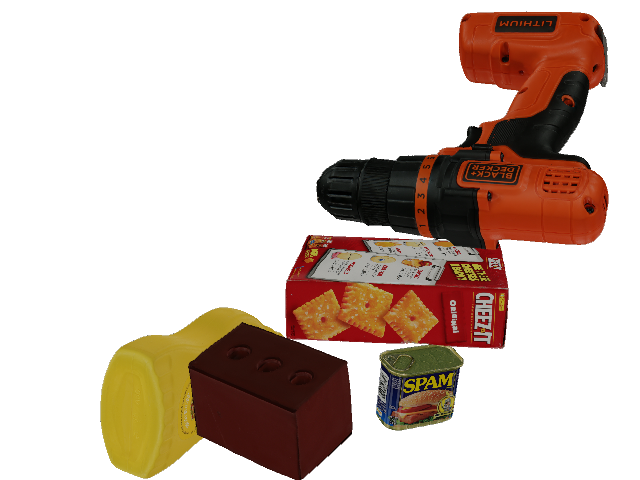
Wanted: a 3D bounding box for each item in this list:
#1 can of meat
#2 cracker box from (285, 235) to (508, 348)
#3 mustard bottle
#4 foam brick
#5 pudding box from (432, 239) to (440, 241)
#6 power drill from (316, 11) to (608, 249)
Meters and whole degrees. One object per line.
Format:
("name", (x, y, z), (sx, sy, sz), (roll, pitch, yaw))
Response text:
("can of meat", (0.120, 0.181, 1.318), (0.102, 0.084, 0.057), (-6, 26, -22))
("cracker box", (0.080, 0.051, 1.098), (0.214, 0.072, 0.164), (3, 16, 6))
("mustard bottle", (-0.084, 0.103, 0.814), (0.058, 0.096, 0.191), (12, 17, 28))
("foam brick", (-0.028, 0.090, 0.606), (0.078, 0.051, 0.052), (17, 34, 30))
("pudding box", (0.150, 0.040, 1.588), (0.113, 0.039, 0.090), (-17, 25, -20))
("power drill", (0.106, -0.074, 0.704), (0.185, 0.187, 0.057), (7, -39, 22))
